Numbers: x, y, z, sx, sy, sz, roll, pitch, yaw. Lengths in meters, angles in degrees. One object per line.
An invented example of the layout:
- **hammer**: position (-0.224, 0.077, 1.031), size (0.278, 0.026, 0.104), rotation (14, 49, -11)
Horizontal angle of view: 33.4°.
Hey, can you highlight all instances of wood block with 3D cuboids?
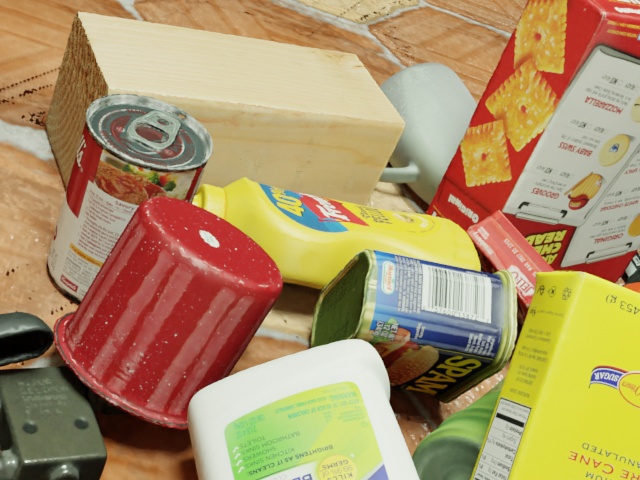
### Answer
- **wood block**: position (-0.063, -0.076, 0.704), size (0.205, 0.090, 0.091), rotation (3, 39, -31)

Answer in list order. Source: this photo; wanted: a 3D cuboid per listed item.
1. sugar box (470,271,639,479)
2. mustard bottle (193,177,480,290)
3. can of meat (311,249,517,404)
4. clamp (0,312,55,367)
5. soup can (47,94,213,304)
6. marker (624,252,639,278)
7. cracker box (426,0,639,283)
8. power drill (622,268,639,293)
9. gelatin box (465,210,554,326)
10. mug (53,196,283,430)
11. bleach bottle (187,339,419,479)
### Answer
- **sugar box**: position (0.118, 0.110, 0.481), size (0.093, 0.176, 0.048), rotation (20, -7, -15)
- **mustard bottle**: position (-0.004, 0.000, 0.658), size (0.191, 0.058, 0.096), rotation (11, 17, -18)
- **can of meat**: position (0.048, 0.048, 0.589), size (0.083, 0.102, 0.057), rotation (12, 64, -14)
- **clamp**: position (-0.224, 0.062, 0.439), size (0.210, 0.036, 0.164), rotation (22, 43, 3)
- **soup can**: position (-0.105, -0.019, 0.582), size (0.068, 0.102, 0.068), rotation (17, 33, -12)
- **marker**: position (0.249, 0.039, 0.808), size (0.020, 0.020, 0.121), rotation (10, 35, -22)
- **cracker box**: position (0.181, -0.068, 0.736), size (0.163, 0.214, 0.072), rotation (0, 39, -34)
- **power drill**: position (0.220, 0.100, 0.592), size (0.184, 0.057, 0.187), rotation (-25, 85, -46)
- **gelatin box**: position (0.133, 0.033, 0.687), size (0.073, 0.030, 0.089), rotation (56, 1, 40)
- **mug**: position (-0.065, 0.034, 0.537), size (0.093, 0.081, 0.117), rotation (42, 17, 31)
- **bleach bottle**: position (0.019, 0.159, 0.431), size (0.102, 0.068, 0.251), rotation (-17, 46, -8)
